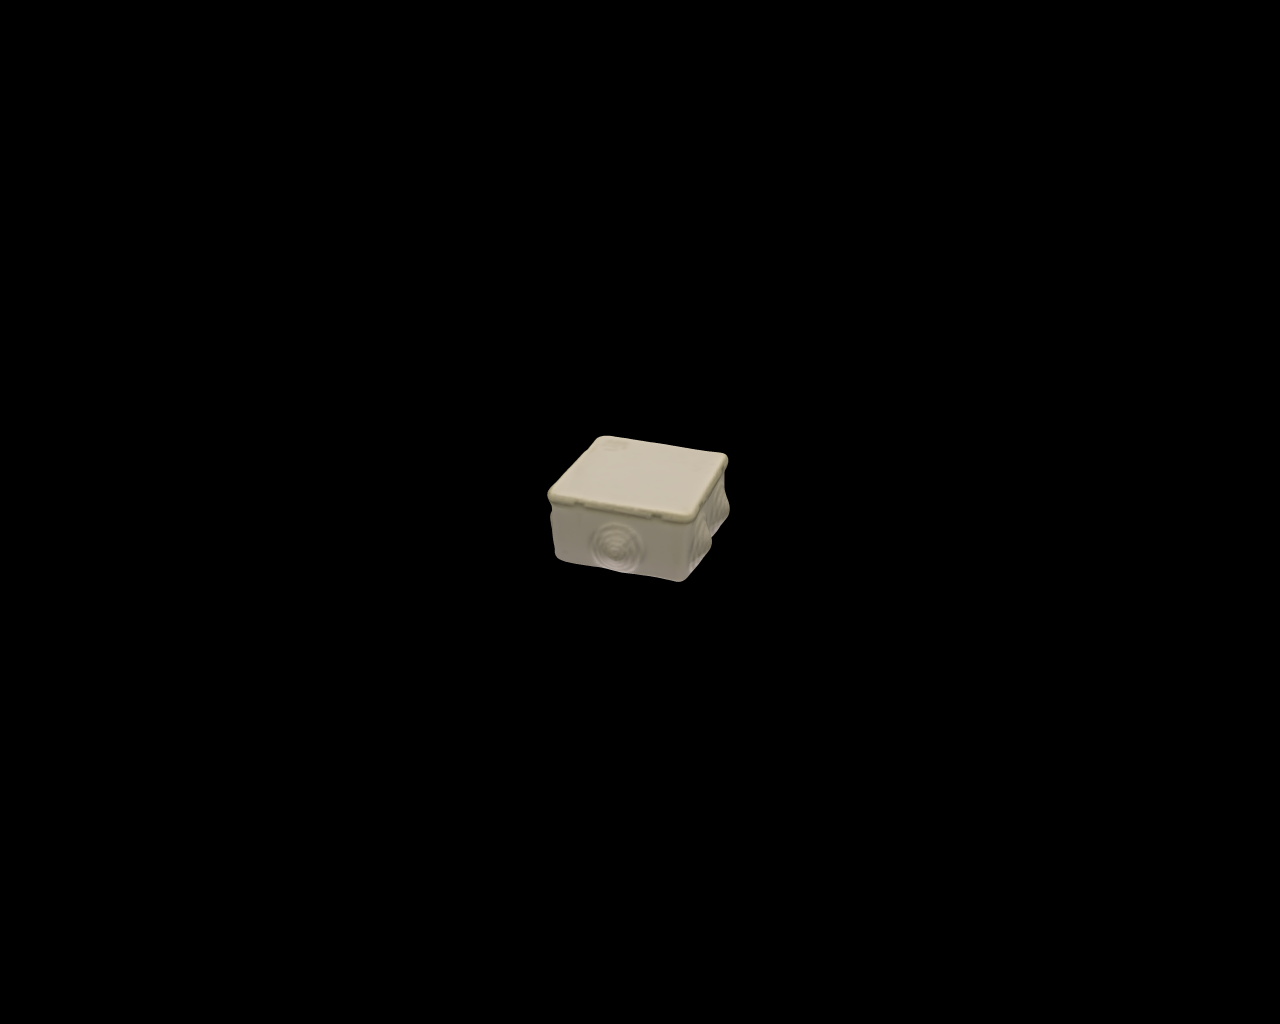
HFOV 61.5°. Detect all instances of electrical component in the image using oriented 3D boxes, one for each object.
[{"bbox_3d":[0.001,-0.003,0.650,0.100,0.048,0.100,9,30,17],"label":"electrical component"}]
